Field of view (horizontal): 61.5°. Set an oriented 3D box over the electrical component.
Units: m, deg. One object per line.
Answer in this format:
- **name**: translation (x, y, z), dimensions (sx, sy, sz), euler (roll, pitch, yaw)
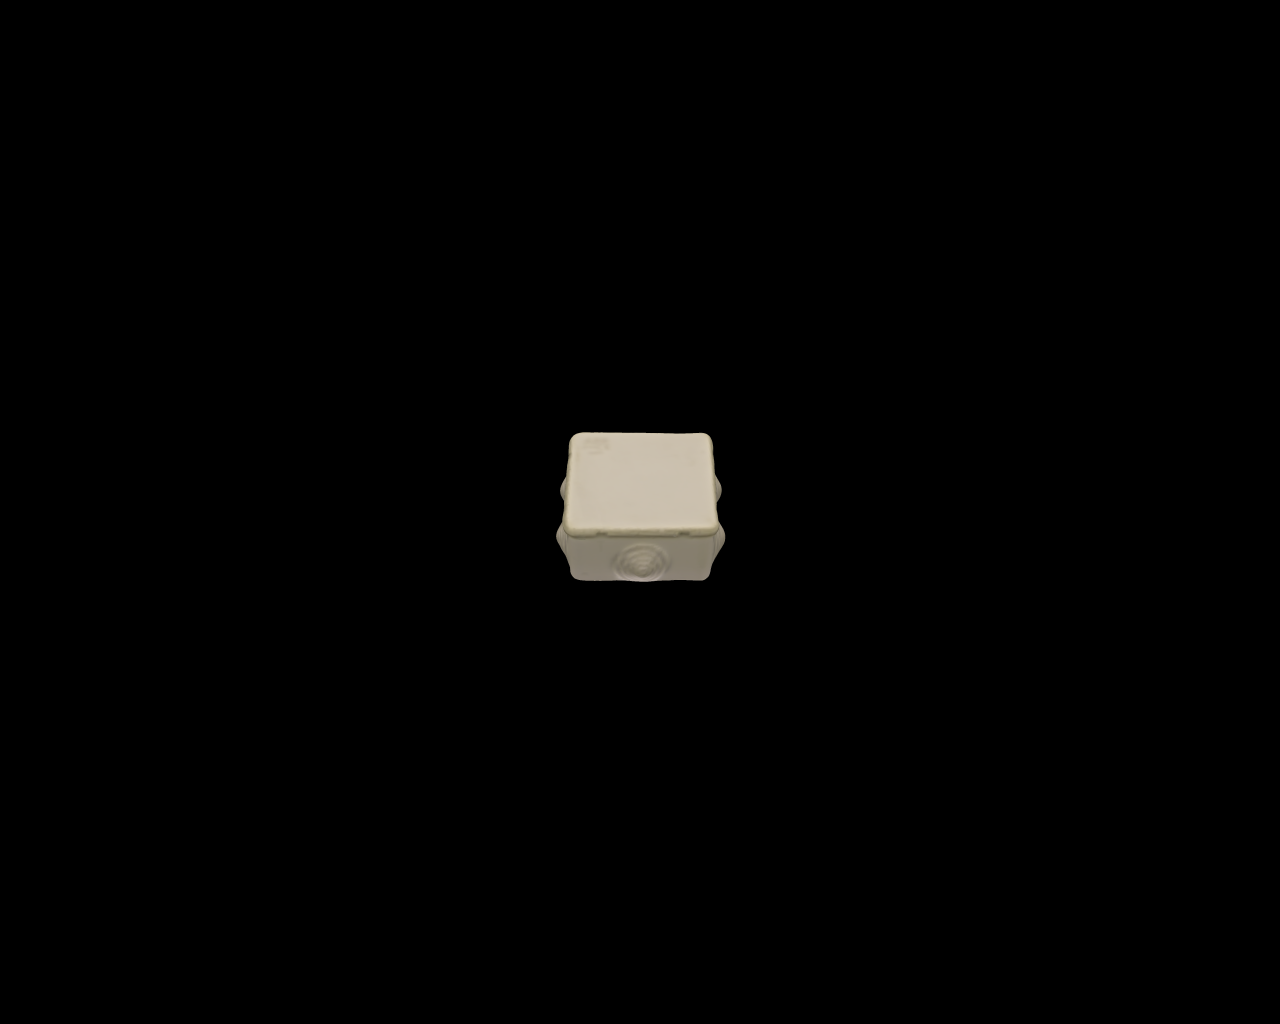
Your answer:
- **electrical component**: translation (0.001, -0.003, 0.650), dimensions (0.100, 0.048, 0.100), euler (0, 44, 0)
